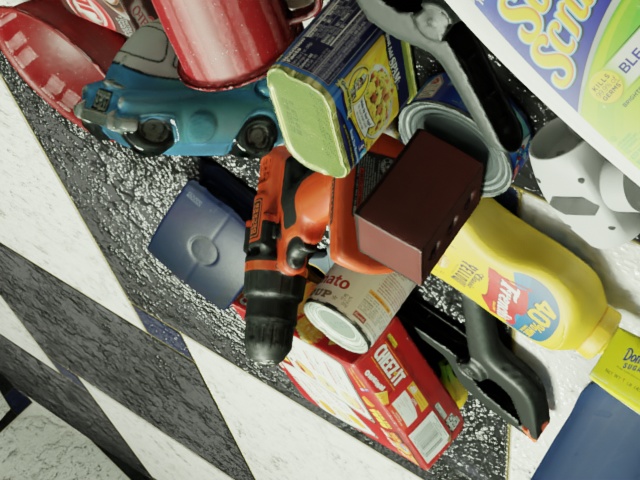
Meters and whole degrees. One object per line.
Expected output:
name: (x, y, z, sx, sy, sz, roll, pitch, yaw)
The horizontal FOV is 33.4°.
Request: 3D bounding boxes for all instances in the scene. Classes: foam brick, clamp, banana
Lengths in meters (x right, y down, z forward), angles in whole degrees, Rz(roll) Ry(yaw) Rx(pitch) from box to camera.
foam brick: (0.065, -0.021, 0.691, 0.051, 0.078, 0.053, 29, 158, 20)
clamp: (0.074, -0.124, 0.614, 0.171, 0.039, 0.120, 36, 140, 12)
banana: (0.103, 0.158, 1.130, 0.198, 0.037, 0.069, -21, 95, 62)
clamp: (0.145, 0.101, 0.950, 0.210, 0.036, 0.165, 47, 157, -12)

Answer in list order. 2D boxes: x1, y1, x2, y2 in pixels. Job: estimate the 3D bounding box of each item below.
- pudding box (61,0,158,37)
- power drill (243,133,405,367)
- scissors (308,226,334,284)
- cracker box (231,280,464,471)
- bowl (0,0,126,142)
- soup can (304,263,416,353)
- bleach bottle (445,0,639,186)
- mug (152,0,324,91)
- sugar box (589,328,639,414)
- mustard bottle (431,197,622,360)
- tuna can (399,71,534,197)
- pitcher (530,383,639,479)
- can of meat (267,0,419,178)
pudding box: (-0.179, -0.215, 0.828, 0.090, 0.039, 0.113, 25, 154, 29)
power drill: (-0.005, 0.001, 0.816, 0.057, 0.184, 0.188, 10, 166, -26)
scissors: (0.003, 0.008, 1.011, 0.096, 0.016, 0.201, 23, 153, 33)
cracker box: (0.026, 0.120, 1.067, 0.214, 0.072, 0.164, 21, 152, 52)
bowl: (-0.216, -0.164, 0.961, 0.162, 0.055, 0.162, 32, 157, 15)
soup can: (0.041, 0.036, 0.894, 0.068, 0.102, 0.068, 32, 158, 15)
bleach bottle: (0.105, -0.126, 0.517, 0.251, 0.068, 0.103, 39, 128, 3)
mug: (-0.055, -0.160, 0.701, 0.117, 0.093, 0.081, -7, 133, 18)
sugar box: (0.269, 0.123, 0.706, 0.176, 0.048, 0.093, 27, -175, -32)
mustard bottle: (0.146, 0.027, 0.779, 0.191, 0.058, 0.096, 35, 153, 7)
tuna can: (0.096, -0.070, 0.700, 0.086, 0.033, 0.086, 32, 157, 15)
pitcher: (0.215, 0.237, 0.837, 0.145, 0.242, 0.149, 29, 150, 23)
can of meat: (0.015, -0.101, 0.696, 0.057, 0.083, 0.102, 26, 155, 27)
